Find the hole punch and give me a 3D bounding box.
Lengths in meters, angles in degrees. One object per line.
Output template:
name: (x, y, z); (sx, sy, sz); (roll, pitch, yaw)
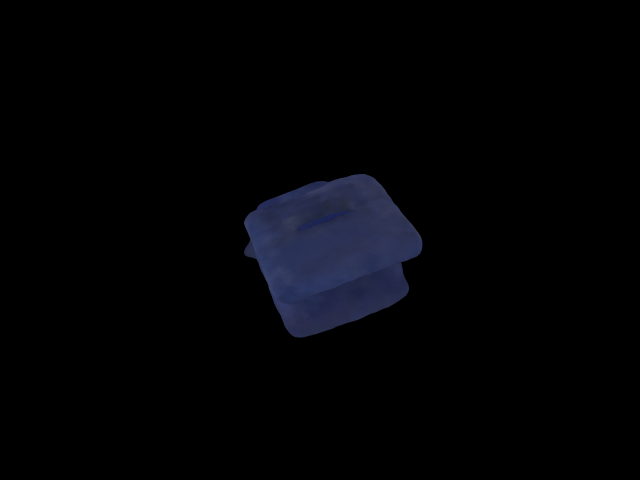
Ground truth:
hole punch: (0.004, 0.001, 0.400); (0.109, 0.091, 0.101); (-20, 66, -9)
